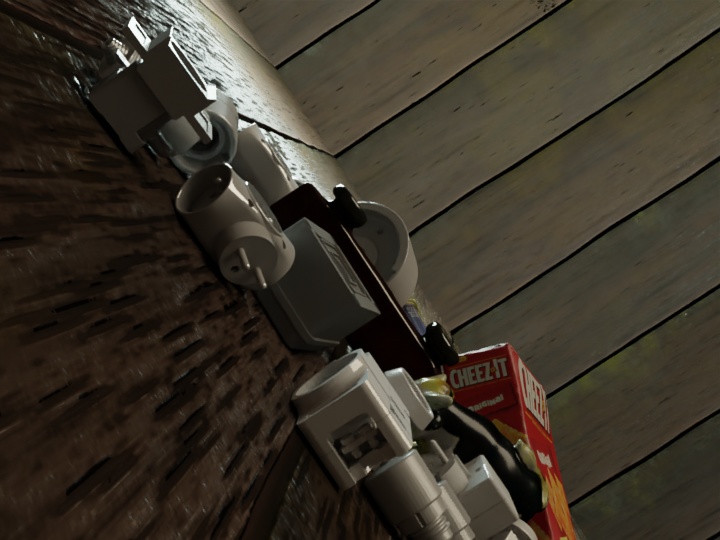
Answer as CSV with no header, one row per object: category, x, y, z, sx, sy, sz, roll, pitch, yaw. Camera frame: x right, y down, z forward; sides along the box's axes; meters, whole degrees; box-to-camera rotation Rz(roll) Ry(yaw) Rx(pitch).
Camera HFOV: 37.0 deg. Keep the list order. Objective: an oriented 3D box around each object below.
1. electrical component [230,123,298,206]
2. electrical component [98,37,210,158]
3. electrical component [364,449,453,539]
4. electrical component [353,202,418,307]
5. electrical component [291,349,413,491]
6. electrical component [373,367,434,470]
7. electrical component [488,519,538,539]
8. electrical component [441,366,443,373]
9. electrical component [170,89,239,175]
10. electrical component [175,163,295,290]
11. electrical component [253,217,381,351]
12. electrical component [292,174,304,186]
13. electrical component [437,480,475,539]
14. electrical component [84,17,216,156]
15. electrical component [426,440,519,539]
electrical component,-0.092,-0.094,1.002,0.077,0.044,0.079,56,5,-7
electrical component,-0.138,-0.116,0.693,0.081,0.043,0.043,52,6,-38
electrical component,0.035,0.151,0.686,0.078,0.040,0.040,57,5,5
electrical component,0.000,0.000,0.963,0.108,0.108,0.060,60,0,38
electrical component,-0.005,0.086,0.652,0.055,0.050,0.089,56,4,-5
electrical component,0.017,0.100,0.749,0.066,0.055,0.048,57,5,0
electrical component,0.100,0.211,0.780,0.048,0.066,0.055,56,39,-6
electrical component,0.055,0.110,1.018,0.081,0.064,0.042,56,6,-6
electrical component,-0.113,-0.098,0.767,0.055,0.055,0.047,54,9,-27
electrical component,-0.074,-0.017,0.678,0.077,0.044,0.079,53,6,-39
electrical component,-0.035,0.014,0.784,0.078,0.057,0.113,57,5,10
electrical component,-0.076,-0.081,1.116,0.040,0.040,0.046,54,-1,-25
electrical component,0.058,0.179,0.728,0.078,0.040,0.040,57,5,8
electrical component,-0.124,-0.106,0.640,0.081,0.064,0.042,55,4,-20
electrical component,0.064,0.158,0.776,0.076,0.066,0.047,56,5,-10
